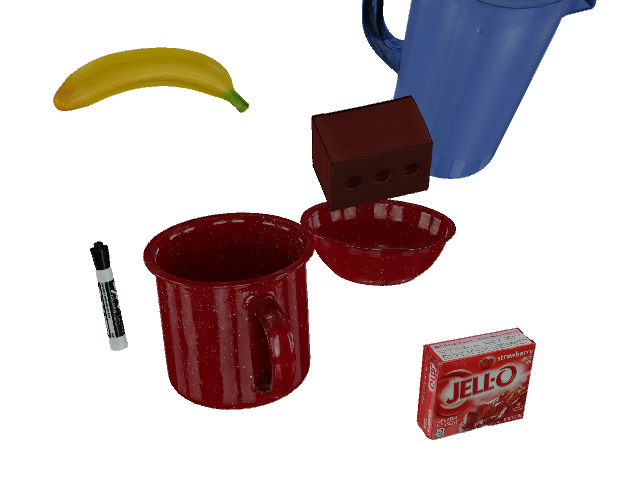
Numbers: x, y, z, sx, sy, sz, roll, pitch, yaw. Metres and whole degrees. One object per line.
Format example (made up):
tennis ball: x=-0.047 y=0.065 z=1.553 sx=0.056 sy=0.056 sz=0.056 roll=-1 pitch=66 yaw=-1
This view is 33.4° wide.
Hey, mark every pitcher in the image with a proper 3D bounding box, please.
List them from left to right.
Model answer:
pitcher: x=0.122 y=-0.171 z=0.945 sx=0.144 sy=0.149 sz=0.243 roll=-18 pitch=-30 yaw=-20

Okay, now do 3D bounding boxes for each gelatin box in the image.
gelatin box: x=0.122 y=0.113 z=0.843 sx=0.089 sy=0.073 sz=0.030 roll=-8 pitch=29 yaw=-22

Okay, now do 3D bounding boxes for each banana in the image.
banana: x=-0.165 y=-0.156 z=1.030 sx=0.197 sy=0.070 sz=0.037 roll=-5 pitch=-39 yaw=-29

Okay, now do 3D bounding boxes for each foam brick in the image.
foam brick: x=0.037 y=-0.063 z=0.771 sx=0.078 sy=0.051 sz=0.053 roll=-14 pitch=-39 yaw=-10

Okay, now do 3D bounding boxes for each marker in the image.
marker: x=-0.226 y=0.059 z=1.139 sx=0.020 sy=0.121 sz=0.020 roll=-7 pitch=18 yaw=2

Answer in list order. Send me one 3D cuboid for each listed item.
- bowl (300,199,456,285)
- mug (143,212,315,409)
bowl: x=0.059 y=0.005 z=1.111 sx=0.162 sy=0.055 sz=0.162 roll=2 pitch=20 yaw=-1
mug: x=-0.042 y=0.044 z=0.582 sx=0.093 sy=0.081 sz=0.117 roll=-15 pitch=27 yaw=-25
